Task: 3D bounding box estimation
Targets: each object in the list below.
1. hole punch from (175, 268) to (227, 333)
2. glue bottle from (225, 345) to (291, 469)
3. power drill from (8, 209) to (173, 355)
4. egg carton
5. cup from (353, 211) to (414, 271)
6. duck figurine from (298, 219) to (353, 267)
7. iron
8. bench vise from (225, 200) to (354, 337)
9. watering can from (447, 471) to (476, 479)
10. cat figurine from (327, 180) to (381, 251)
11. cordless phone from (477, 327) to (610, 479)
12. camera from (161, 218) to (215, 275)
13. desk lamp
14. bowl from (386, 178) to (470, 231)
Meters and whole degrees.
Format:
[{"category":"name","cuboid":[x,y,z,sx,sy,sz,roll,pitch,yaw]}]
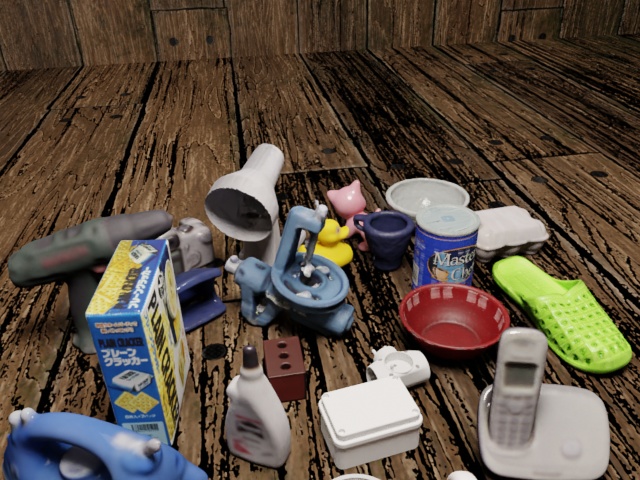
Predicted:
[{"category":"hole punch","cuboid":[-0.220,0.083,0.923,0.109,0.091,0.100,-27,39,-36]},{"category":"glue bottle","cuboid":[-0.076,0.188,0.660,0.078,0.173,0.037,8,32,16]},{"category":"power drill","cuboid":[-0.320,0.061,0.848,0.230,0.209,0.075,-10,32,-13]},{"category":"egg carton","cuboid":[0.345,-0.013,1.083,0.150,0.069,0.107,-10,32,-14]},{"category":"cup","cuboid":[0.111,0.004,1.040,0.117,0.095,0.092,17,35,28]},{"category":"duck figurine","cuboid":[0.010,0.004,1.052,0.105,0.086,0.077,-10,32,-15]},{"category":"iron","cuboid":[-0.259,0.236,0.616,0.257,0.141,0.119,9,32,17]},{"category":"bench vise","cuboid":[-0.052,0.043,0.857,0.207,0.220,0.121,1,31,4]},{"category":"watering can","cuboid":[0.130,0.275,0.485,0.173,0.194,0.100,-15,33,-21]},{"category":"cat figurine","cuboid":[0.073,-0.056,1.119,0.067,0.118,0.127,-26,38,-34]},{"category":"cordless phone","cuboid":[0.257,0.181,0.646,0.147,0.185,0.094,0,31,3]},{"category":"camera","cuboid":[-0.289,0.000,1.056,0.143,0.101,0.136,-25,38,-34]},{"category":"desk lamp","cuboid":[-0.109,-0.050,1.023,0.117,0.214,0.203,7,32,15]},{"category":"bowl","cuboid":[0.216,-0.060,1.163,0.167,0.075,0.167,-1,31,1]}]
